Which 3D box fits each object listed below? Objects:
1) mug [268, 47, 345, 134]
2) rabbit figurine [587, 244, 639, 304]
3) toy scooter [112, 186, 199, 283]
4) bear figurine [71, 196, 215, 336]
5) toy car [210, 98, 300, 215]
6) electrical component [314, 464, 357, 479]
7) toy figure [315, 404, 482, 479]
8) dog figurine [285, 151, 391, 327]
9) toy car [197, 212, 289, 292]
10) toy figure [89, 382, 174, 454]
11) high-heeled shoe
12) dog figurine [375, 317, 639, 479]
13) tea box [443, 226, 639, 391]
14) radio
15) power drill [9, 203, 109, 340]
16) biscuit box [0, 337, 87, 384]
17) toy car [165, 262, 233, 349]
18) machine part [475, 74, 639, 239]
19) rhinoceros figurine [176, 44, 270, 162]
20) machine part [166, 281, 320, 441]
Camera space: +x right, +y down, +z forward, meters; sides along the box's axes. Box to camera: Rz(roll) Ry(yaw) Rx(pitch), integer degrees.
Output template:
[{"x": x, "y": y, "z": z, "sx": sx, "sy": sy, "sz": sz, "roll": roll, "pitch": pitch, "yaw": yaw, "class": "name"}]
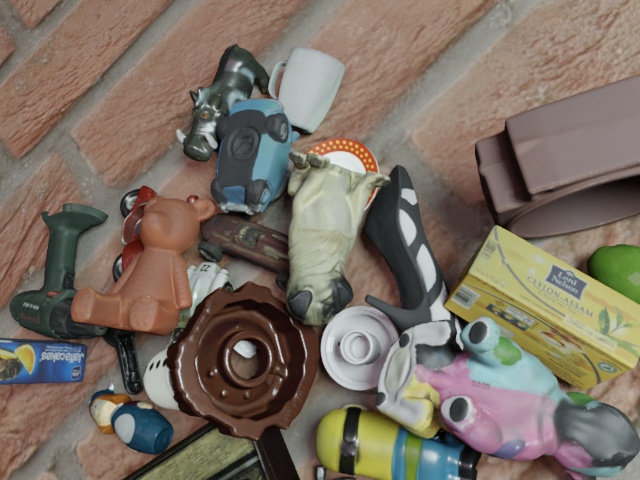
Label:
[{"x": -0.030, "y": -0.214, "z": 0.775, "sx": 0.110, "sy": 0.080, "sz": 0.107, "roll": 18, "pitch": 92, "yaw": 22, "class": "mug"}, {"x": 0.366, "y": 0.040, "z": 0.537, "sx": 0.170, "sy": 0.121, "sz": 0.159, "roll": -15, "pitch": 76, "yaw": 37, "class": "rabbit figurine"}, {"x": -0.240, "y": -0.007, "z": 0.808, "sx": 0.135, "sy": 0.075, "sz": 0.184, "roll": -14, "pitch": 66, "yaw": 17, "class": "toy scooter"}, {"x": -0.215, "y": 0.022, "z": 0.695, "sx": 0.120, "sy": 0.132, "sz": 0.196, "roll": 9, "pitch": 78, "yaw": 14, "class": "bear figurine"}, {"x": -0.082, "y": -0.108, "z": 0.751, "sx": 0.109, "sy": 0.103, "sz": 0.161, "roll": 4, "pitch": 82, "yaw": 31, "class": "toy car"}, {"x": 0.020, "y": 0.320, "z": 0.620, "sx": 0.078, "sy": 0.045, "sz": 0.102, "roll": 3, "pitch": 76, "yaw": 22, "class": "electrical component"}, {"x": 0.082, "y": 0.230, "z": 0.596, "sx": 0.180, "sy": 0.089, "sz": 0.082, "roll": 6, "pitch": 70, "yaw": 26, "class": "toy figure"}, {"x": -0.005, "y": -0.003, "z": 0.664, "sx": 0.121, "sy": 0.172, "sz": 0.190, "roll": 16, "pitch": 96, "yaw": -3, "class": "dog figurine"}, {"x": -0.079, "y": 0.007, "z": 0.735, "sx": 0.202, "sy": 0.053, "sz": 0.089, "roll": 20, "pitch": 60, "yaw": 28, "class": "toy car"}, {"x": -0.276, "y": 0.249, "z": 0.759, "sx": 0.155, "sy": 0.057, "sz": 0.064, "roll": 15, "pitch": 59, "yaw": 27, "class": "toy figure"}, {"x": 0.129, "y": 0.022, "z": 0.659, "sx": 0.086, "sy": 0.145, "sz": 0.249, "roll": -42, "pitch": 26, "yaw": 53, "class": "high-heeled shoe"}, {"x": 0.189, "y": 0.170, "z": 0.532, "sx": 0.191, "sy": 0.219, "sz": 0.108, "roll": -22, "pitch": 42, "yaw": 57, "class": "dog figurine"}, {"x": 0.225, "y": 0.071, "z": 0.548, "sx": 0.170, "sy": 0.098, "sz": 0.068, "roll": 31, "pitch": 64, "yaw": 10, "class": "tea box"}, {"x": -0.143, "y": 0.317, "z": 0.673, "sx": 0.229, "sy": 0.073, "sz": 0.131, "roll": -35, "pitch": 65, "yaw": 10, "class": "radio"}, {"x": -0.389, "y": 0.052, "z": 0.838, "sx": 0.232, "sy": 0.086, "sz": 0.207, "roll": -9, "pitch": 75, "yaw": 35, "class": "power drill"}, {"x": -0.426, "y": 0.170, "z": 0.760, "sx": 0.063, "sy": 0.202, "sz": 0.059, "roll": 1, "pitch": 78, "yaw": 21, "class": "biscuit box"}, {"x": -0.175, "y": 0.129, "z": 0.750, "sx": 0.074, "sy": 0.056, "sz": 0.201, "roll": 5, "pitch": 78, "yaw": 24, "class": "toy car"}, {"x": 0.268, "y": -0.069, "z": 0.540, "sx": 0.202, "sy": 0.201, "sz": 0.087, "roll": -17, "pitch": 72, "yaw": 17, "class": "machine part"}, {"x": -0.142, "y": -0.198, "z": 0.799, "sx": 0.073, "sy": 0.112, "sz": 0.190, "roll": 15, "pitch": 74, "yaw": 23, "class": "rhinoceros figurine"}, {"x": -0.087, "y": 0.140, "z": 0.627, "sx": 0.056, "sy": 0.179, "sz": 0.179, "roll": -28, "pitch": 60, "yaw": 56, "class": "machine part"}]
